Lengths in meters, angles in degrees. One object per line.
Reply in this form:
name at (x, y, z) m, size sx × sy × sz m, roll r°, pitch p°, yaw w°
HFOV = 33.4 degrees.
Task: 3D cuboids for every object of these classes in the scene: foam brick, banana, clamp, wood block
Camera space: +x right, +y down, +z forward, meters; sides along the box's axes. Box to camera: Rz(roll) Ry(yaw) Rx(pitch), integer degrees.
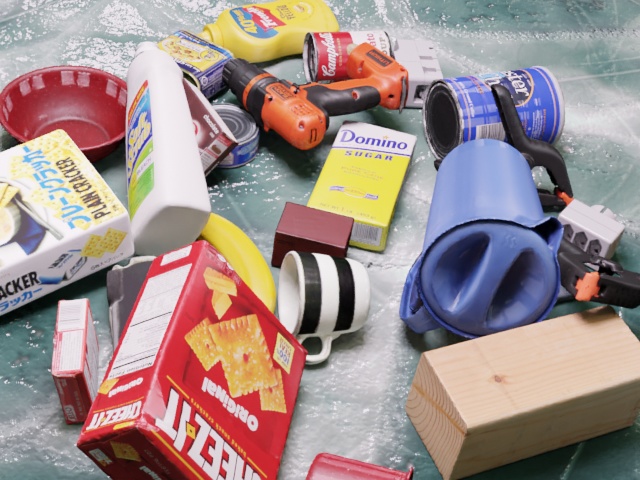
foam brick at (-0.007, 0.001, 1.130) m, size 0.078 × 0.053 × 0.051 m, roll 15°, pitch 43°, yaw 5°
banana at (-0.088, 0.030, 1.097) m, size 0.069 × 0.037 × 0.198 m, roll -6°, pitch 45°, yaw -19°
clamp at (0.294, 0.040, 1.072) m, size 0.165 × 0.036 × 0.209 m, roll 22°, pitch 12°, yaw 13°
clamp at (0.228, -0.099, 1.225) m, size 0.171 × 0.120 × 0.039 m, roll 23°, pitch 22°, yaw -19°
wood block at (0.196, 0.140, 0.993) m, size 0.205 × 0.090 × 0.091 m, roll -11°, pitch 48°, yaw -21°

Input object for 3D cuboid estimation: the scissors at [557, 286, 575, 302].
scissors at (0.252, 0.044, 1.156) m, size 0.201 × 0.016 × 0.096 m, roll -17°, pitch 50°, yaw -26°

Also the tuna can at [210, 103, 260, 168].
tuna can at (-0.113, -0.124, 1.258) m, size 0.086 × 0.034 × 0.086 m, roll 4°, pitch 43°, yaw -4°

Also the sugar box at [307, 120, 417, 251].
sugar box at (0.048, -0.066, 1.216) m, size 0.093 × 0.048 × 0.176 m, roll 14°, pitch 44°, yaw 6°

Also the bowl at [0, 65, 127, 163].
bowl at (-0.286, -0.133, 1.222) m, size 0.162 × 0.055 × 0.162 m, roll 5°, pitch 43°, yaw -5°

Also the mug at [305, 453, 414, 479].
mug at (0.024, 0.235, 0.876) m, size 0.081 × 0.093 × 0.117 m, roll 12°, pitch 79°, yaw 11°

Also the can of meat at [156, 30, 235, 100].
can of meat at (-0.166, -0.213, 1.326) m, size 0.102 × 0.057 × 0.083 m, roll 29°, pitch 44°, yaw 18°

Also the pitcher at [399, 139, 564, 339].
pitcher at (0.162, -0.007, 1.099) m, size 0.149 × 0.145 × 0.242 m, roll 4°, pitch 27°, yaw 6°

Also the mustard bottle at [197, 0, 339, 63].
mustard bottle at (-0.078, -0.274, 1.404) m, size 0.191 × 0.058 × 0.096 m, roll -15°, pitch 50°, yaw -23°

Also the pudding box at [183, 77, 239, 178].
pudding box at (-0.154, -0.117, 1.206) m, size 0.090 × 0.039 × 0.114 m, roll -45°, pitch 56°, yaw 10°

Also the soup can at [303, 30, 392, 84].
soup can at (0.035, -0.235, 1.374) m, size 0.102 × 0.068 × 0.068 m, roll -4°, pitch 45°, yaw -13°

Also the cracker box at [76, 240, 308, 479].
cracker box at (-0.096, 0.130, 0.900) m, size 0.072 × 0.164 × 0.213 m, roll -22°, pitch 33°, yaw 28°

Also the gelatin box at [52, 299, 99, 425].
gelatin box at (-0.220, 0.110, 0.964) m, size 0.030 × 0.073 × 0.089 m, roll -4°, pitch 45°, yaw -4°

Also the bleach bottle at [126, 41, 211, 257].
bleach bottle at (-0.176, -0.109, 1.149) m, size 0.068 × 0.103 × 0.251 m, roll 10°, pitch 50°, yaw -32°

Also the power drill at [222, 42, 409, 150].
power drill at (-0.003, -0.182, 1.274) m, size 0.187 × 0.057 × 0.185 m, roll -21°, pitch 45°, yaw -27°

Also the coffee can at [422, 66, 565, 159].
coffee can at (0.209, -0.152, 1.292) m, size 0.140 × 0.103 × 0.103 m, roll -10°, pitch 46°, yaw -19°
